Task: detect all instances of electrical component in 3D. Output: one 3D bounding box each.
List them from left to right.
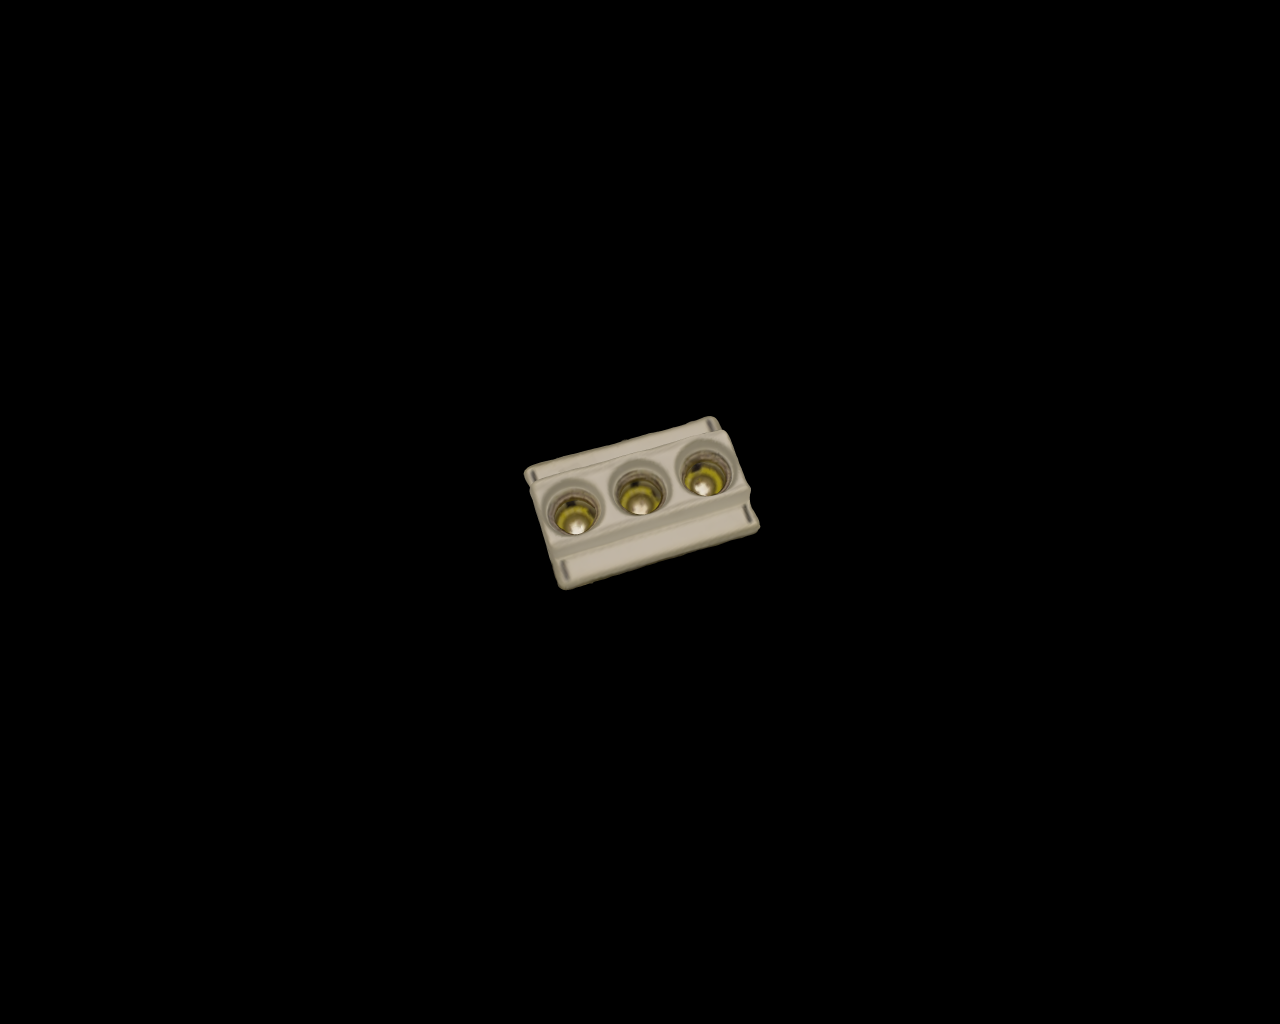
[{"bbox_3d":[0.001,-0.003,0.650,0.121,0.079,0.063,-17,-22,-7],"label":"electrical component"}]
